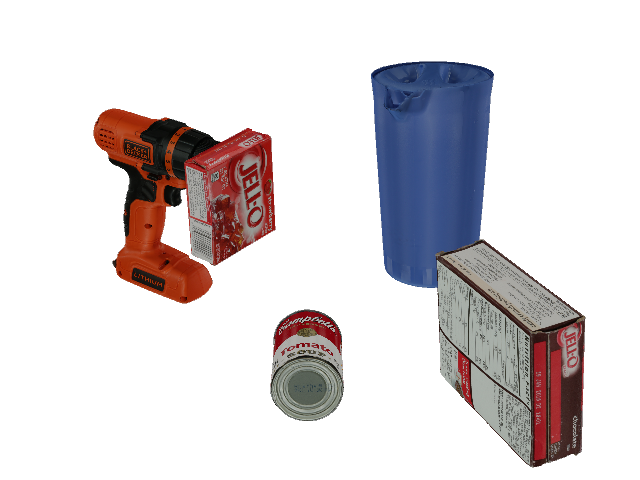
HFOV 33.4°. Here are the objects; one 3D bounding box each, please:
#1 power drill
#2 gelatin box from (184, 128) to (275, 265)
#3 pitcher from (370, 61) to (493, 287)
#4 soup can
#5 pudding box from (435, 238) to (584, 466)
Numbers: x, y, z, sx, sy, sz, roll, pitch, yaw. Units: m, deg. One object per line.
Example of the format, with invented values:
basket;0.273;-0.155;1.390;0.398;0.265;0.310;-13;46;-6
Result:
power drill;-0.149;-0.032;1.092;0.185;0.188;0.057;20;32;27
gelatin box;-0.070;-0.035;0.847;0.030;0.089;0.073;24;39;33
pitcher;0.131;-0.079;1.209;0.149;0.243;0.145;-5;22;-9
soup can;-0.013;0.117;1.005;0.068;0.068;0.102;0;21;0
pudding box;0.108;0.063;0.621;0.039;0.090;0.114;-14;27;-19
